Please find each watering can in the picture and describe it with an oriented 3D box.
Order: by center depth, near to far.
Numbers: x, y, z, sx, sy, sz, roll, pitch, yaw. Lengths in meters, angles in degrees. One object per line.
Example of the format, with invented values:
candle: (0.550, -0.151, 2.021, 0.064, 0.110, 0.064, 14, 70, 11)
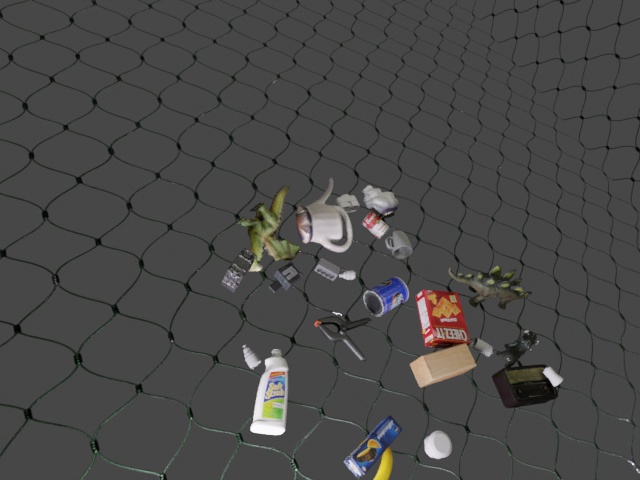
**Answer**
watering can: (0.006, -0.102, 2.029, 0.225, 0.102, 0.355, -2, 58, -25)

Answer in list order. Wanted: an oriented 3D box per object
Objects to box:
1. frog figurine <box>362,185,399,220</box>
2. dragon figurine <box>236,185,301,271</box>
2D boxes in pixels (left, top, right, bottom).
frog figurine: (0.255, -0.172, 2.193, 0.138, 0.121, 0.161, -21, 78, -15)
dragon figurine: (-0.171, -0.027, 1.918, 0.242, 0.120, 0.418, 52, 51, -6)
